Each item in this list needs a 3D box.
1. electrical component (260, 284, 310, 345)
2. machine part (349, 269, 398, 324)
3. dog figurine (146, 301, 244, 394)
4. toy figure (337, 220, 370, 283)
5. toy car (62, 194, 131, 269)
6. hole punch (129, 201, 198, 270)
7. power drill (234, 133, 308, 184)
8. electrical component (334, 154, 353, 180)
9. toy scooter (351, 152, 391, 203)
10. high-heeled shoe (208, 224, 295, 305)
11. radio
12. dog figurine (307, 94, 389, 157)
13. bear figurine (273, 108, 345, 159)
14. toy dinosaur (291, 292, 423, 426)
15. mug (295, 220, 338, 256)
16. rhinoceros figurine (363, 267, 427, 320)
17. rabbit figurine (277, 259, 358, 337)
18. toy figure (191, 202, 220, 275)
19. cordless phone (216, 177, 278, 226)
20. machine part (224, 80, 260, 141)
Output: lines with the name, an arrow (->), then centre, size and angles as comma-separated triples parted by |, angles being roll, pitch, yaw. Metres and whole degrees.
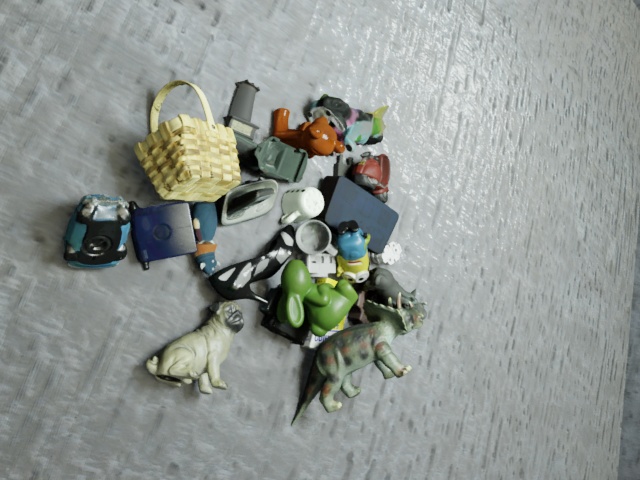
electrical component -> -0.075, 0.169, 1.262 | 0.134, 0.058, 0.115 | 37, 62, -31
machine part -> 0.147, 0.167, 1.444 | 0.179, 0.056, 0.179 | 3, 85, -39
dog figurine -> -0.251, 0.202, 1.103 | 0.172, 0.121, 0.190 | 30, 53, -36
toy figure -> 0.086, 0.028, 1.335 | 0.089, 0.082, 0.179 | -52, 142, -41
toy car -> -0.408, -0.029, 0.975 | 0.109, 0.103, 0.161 | -2, 132, -34
hole punch -> -0.311, -0.016, 1.070 | 0.116, 0.092, 0.142 | -14, 98, -36
power drill -> -0.101, -0.174, 1.180 | 0.232, 0.207, 0.086 | 21, 95, -27
electrical component -> 0.066, -0.179, 1.432 | 0.063, 0.021, 0.094 | 10, 79, -39
toy scooter -> 0.146, -0.185, 1.450 | 0.183, 0.075, 0.135 | 27, 71, -57
high-heeled shoe -> -0.150, 0.037, 1.210 | 0.145, 0.086, 0.249 | 29, 51, -15
radio -> 0.091, -0.062, 1.399 | 0.229, 0.073, 0.131 | 29, 79, -32
dog figurine -> 0.088, -0.319, 1.414 | 0.219, 0.108, 0.191 | -43, 110, -38
bear figurine -> -0.027, -0.250, 1.251 | 0.120, 0.196, 0.132 | 22, 71, -33
toy dinosaur -> 0.072, 0.270, 1.267 | 0.405, 0.131, 0.192 | -27, 78, -1
mug -> -0.003, -0.004, 1.294 | 0.109, 0.107, 0.080 | 32, 96, -1
rhinoceros figurine -> 0.200, 0.140, 1.382 | 0.190, 0.112, 0.073 | 44, 59, -20
rabbit figurine -> -0.031, 0.125, 1.206 | 0.170, 0.121, 0.159 | 45, 72, -17
toy figure -> -0.244, -0.004, 1.142 | 0.064, 0.058, 0.154 | 0, 91, -33
cordless phone -> -0.133, -0.096, 1.159 | 0.146, 0.184, 0.088 | -19, 93, -39
machine part -> -0.176, -0.297, 1.238 | 0.084, 0.039, 0.139 | 12, 80, -30
